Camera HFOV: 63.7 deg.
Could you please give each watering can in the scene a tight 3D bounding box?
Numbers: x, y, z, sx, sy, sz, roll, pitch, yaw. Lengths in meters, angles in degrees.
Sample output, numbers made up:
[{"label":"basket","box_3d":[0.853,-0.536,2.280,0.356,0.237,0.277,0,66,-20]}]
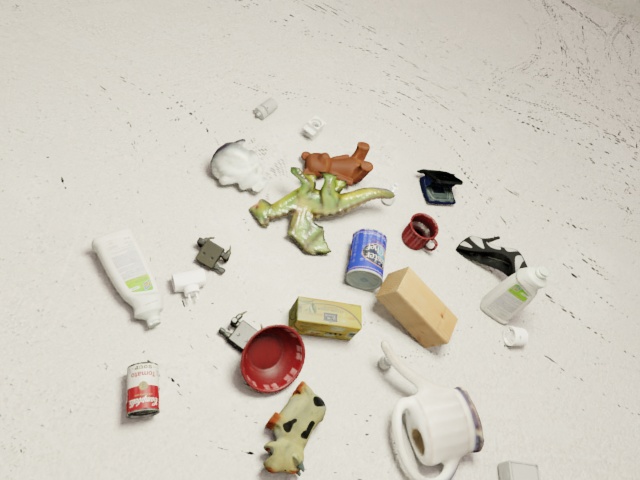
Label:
[{"label":"watering can","box_3d":[0.269,0.404,1.244,0.225,0.102,0.352,-4,71,-22]}]

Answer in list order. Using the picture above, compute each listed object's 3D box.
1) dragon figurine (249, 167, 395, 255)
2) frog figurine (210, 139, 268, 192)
[{"label":"dragon figurine","box_3d":[0.004,-0.074,1.479,0.410,0.121,0.245,12,81,-5]},{"label":"frog figurine","box_3d":[-0.230,-0.199,1.473,0.137,0.122,0.160,-34,82,1]}]
